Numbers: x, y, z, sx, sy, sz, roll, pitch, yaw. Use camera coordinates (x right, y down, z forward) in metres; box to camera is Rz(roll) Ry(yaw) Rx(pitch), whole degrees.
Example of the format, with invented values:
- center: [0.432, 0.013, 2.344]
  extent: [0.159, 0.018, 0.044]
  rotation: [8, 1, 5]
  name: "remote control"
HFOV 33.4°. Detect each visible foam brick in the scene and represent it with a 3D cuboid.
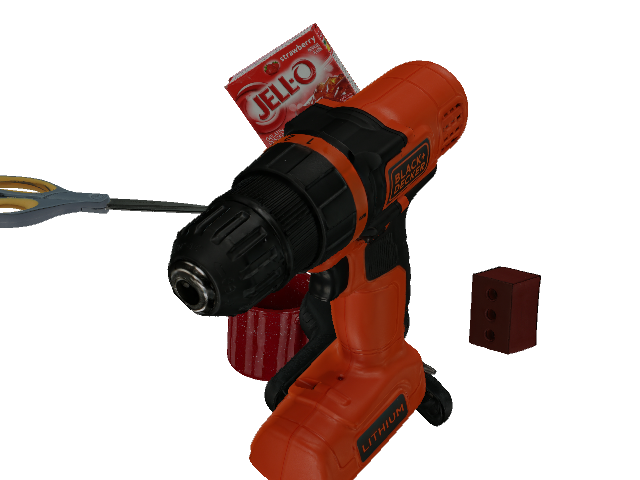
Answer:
- center: [0.190, 0.072, 1.103]
  extent: [0.053, 0.078, 0.051]
  rotation: [14, 19, 43]
  name: "foam brick"

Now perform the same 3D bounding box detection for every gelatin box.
- center: [-0.021, -0.120, 0.863]
  extent: [0.089, 0.073, 0.030]
  rotation: [-30, 18, 16]
  name: "gelatin box"

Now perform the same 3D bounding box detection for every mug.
- center: [-0.038, 0.084, 1.009]
  extent: [0.117, 0.081, 0.093]
  rotation: [25, 32, 36]
  name: "mug"

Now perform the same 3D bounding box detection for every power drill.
- center: [0.003, 0.029, 0.486]
  extent: [0.057, 0.188, 0.184]
  rotation: [25, 43, 27]
  name: "power drill"

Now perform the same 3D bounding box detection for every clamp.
- center: [0.034, 0.071, 0.742]
  extent: [0.120, 0.039, 0.171]
  rotation: [14, 33, 2]
  name: "clamp"

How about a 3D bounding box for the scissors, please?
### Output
- center: [-0.201, -0.025, 0.892]
  extent: [0.202, 0.016, 0.096]
  rotation: [9, 25, 10]
  name: "scissors"
